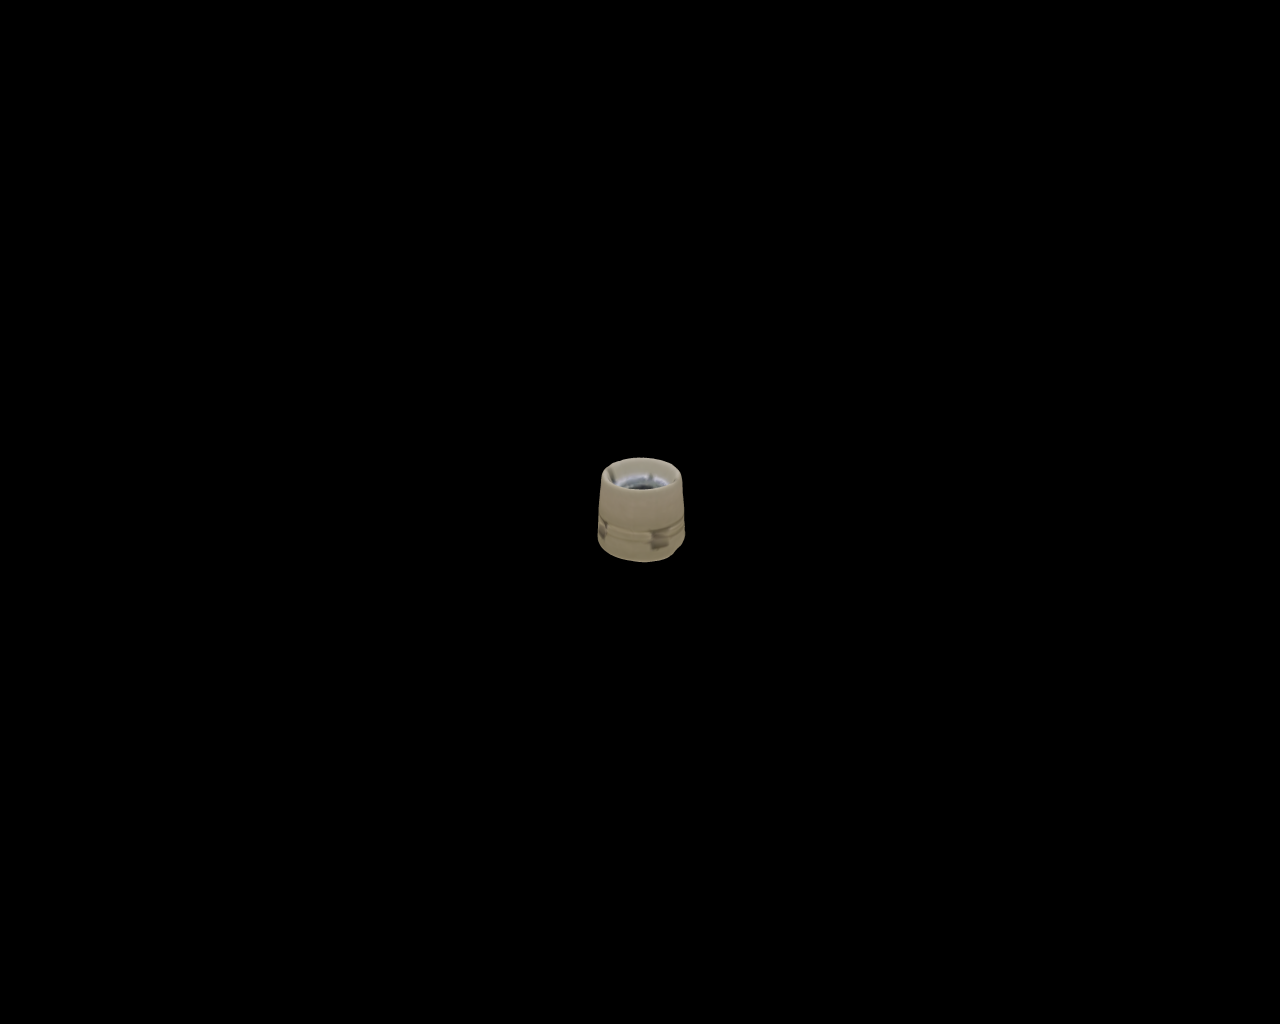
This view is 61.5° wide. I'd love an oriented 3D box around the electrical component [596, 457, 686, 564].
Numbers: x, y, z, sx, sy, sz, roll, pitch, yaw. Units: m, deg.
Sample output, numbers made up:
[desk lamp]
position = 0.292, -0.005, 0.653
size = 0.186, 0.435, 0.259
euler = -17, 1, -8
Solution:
[electrical component]
position = 0.001, -0.003, 0.650
size = 0.055, 0.047, 0.055
euler = 0, 27, 0
